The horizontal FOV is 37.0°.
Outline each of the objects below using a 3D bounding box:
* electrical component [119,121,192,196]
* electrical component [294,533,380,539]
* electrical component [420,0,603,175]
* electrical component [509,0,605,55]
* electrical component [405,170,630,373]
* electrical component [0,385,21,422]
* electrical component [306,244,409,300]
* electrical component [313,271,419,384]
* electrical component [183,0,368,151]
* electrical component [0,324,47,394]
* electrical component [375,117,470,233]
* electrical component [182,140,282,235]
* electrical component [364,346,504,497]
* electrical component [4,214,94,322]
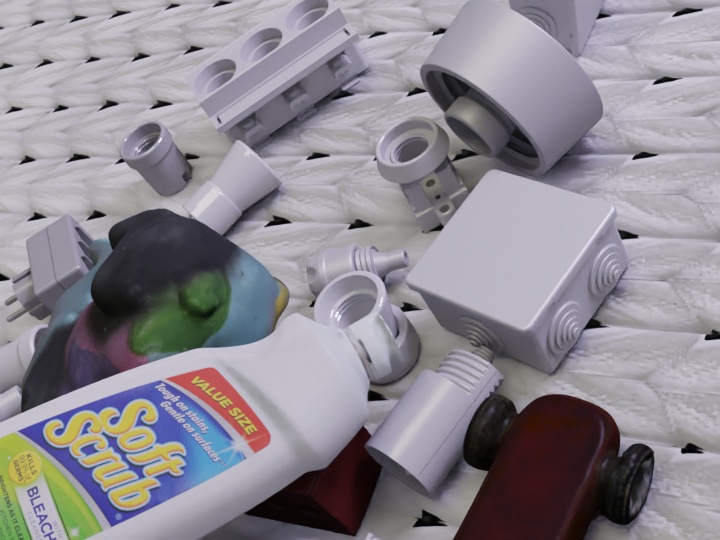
[{"bbox_3d":[-0.154,-0.084,0.820,0.040,0.046,0.040,-17,47,19],"label":"electrical component"},{"bbox_3d":[-0.016,0.163,0.517,0.057,0.058,0.078,12,61,34],"label":"electrical component"},{"bbox_3d":[0.085,-0.103,0.650,0.060,0.108,0.108,-50,45,-5],"label":"electrical component"},{"bbox_3d":[0.133,-0.206,0.712,0.048,0.099,0.099,14,61,24],"label":"electrical component"},{"bbox_3d":[0.089,0.000,0.597,0.100,0.048,0.099,23,67,42],"label":"electrical component"},{"bbox_3d":[-0.254,0.102,0.725,0.062,0.048,0.048,-32,43,-6],"label":"electrical component"},{"bbox_3d":[0.000,0.000,0.663,0.061,0.035,0.035,-15,47,17],"label":"electrical component"},{"bbox_3d":[0.005,0.034,0.615,0.045,0.055,0.045,-17,47,19],"label":"electrical component"},{"bbox_3d":[-0.060,-0.148,0.804,0.121,0.063,0.078,-34,44,2],"label":"electrical component"},{"bbox_3d":[-0.231,0.064,0.747,0.046,0.040,0.040,-23,45,20],"label":"electrical component"},{"bbox_3d":[0.040,-0.063,0.676,0.048,0.055,0.066,-29,44,6],"label":"electrical component"},{"bbox_3d":[-0.093,-0.054,0.762,0.065,0.044,0.044,-46,44,-4],"label":"electrical component"},{"bbox_3d":[0.044,0.074,0.566,0.043,0.043,0.081,24,68,42],"label":"electrical component"},{"bbox_3d":[-0.226,0.011,0.782,0.077,0.047,0.065,-32,44,4],"label":"electrical component"}]
